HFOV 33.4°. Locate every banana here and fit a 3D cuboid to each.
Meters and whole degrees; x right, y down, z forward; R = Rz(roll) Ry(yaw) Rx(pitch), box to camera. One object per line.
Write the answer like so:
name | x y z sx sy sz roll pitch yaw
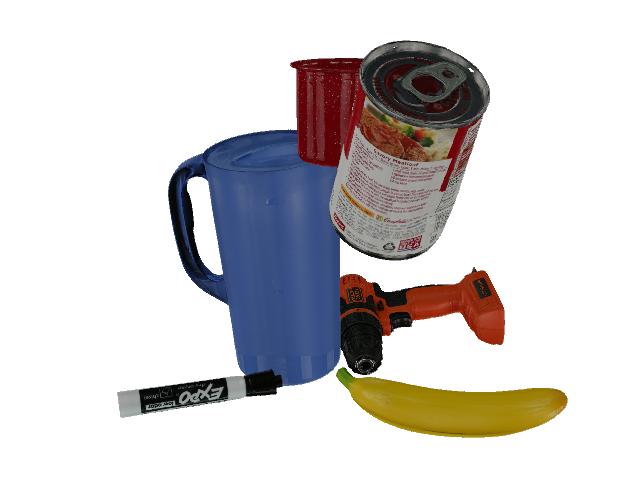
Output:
banana | 0.111 0.134 0.883 0.198 0.037 0.069 8 34 -1

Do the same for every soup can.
soup can | 0.045 -0.047 0.577 0.068 0.068 0.102 0 -43 -12

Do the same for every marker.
marker | -0.088 0.112 0.785 0.121 0.020 0.020 -7 1 -11

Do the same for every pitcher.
pitcher | -0.051 0.018 1.069 0.144 0.243 0.149 -20 27 -35

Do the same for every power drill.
power drill | 0.109 0.088 1.206 0.187 0.057 0.184 -3 27 -3

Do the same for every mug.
mug | 0.032 -0.109 0.897 0.117 0.081 0.093 -7 16 -26
